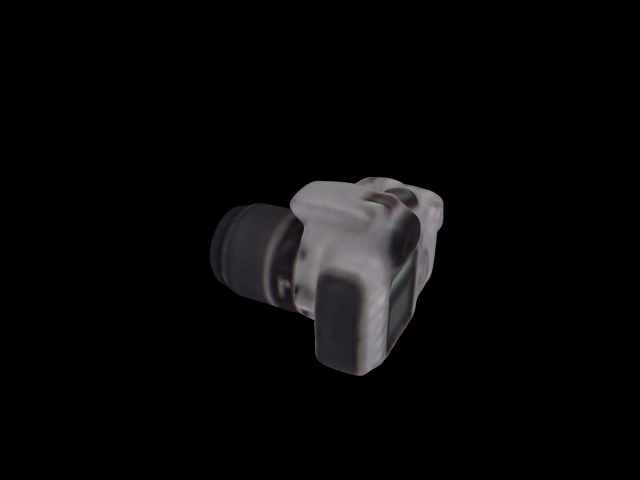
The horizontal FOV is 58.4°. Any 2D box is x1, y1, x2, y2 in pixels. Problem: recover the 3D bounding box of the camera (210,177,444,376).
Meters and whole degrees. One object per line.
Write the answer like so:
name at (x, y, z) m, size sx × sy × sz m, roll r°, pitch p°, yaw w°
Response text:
camera at (0.004, 0.001, 0.400) m, size 0.136 × 0.101 × 0.143 m, roll 13°, pitch 32°, yaw 23°
